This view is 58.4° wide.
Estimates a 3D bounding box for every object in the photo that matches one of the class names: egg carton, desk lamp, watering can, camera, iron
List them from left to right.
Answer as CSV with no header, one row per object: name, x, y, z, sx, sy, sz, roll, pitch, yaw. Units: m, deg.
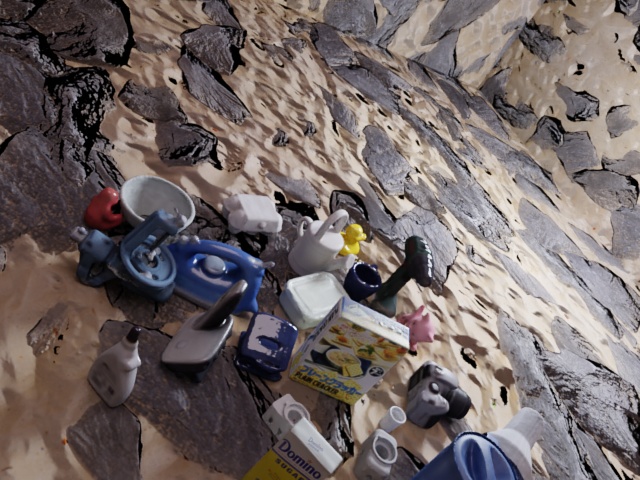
iron,-0.227,0.052,1.187,0.259,0.141,0.118,23,36,-18
egg carton,-0.169,-0.060,1.436,0.151,0.069,0.107,2,47,-40
watering can,0.014,0.004,1.408,0.173,0.194,0.101,36,34,0
camera,0.278,0.357,1.301,0.137,0.100,0.143,32,34,-6
desk lamp,0.361,0.440,1.175,0.118,0.213,0.204,46,35,14

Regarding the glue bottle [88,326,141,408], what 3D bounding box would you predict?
glue bottle,-0.317,0.193,0.913,0.078,0.173,0.037,46,35,14

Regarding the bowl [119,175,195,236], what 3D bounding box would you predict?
bowl,-0.366,-0.061,1.260,0.168,0.074,0.167,23,36,-18

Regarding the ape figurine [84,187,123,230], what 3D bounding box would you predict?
ape figurine,-0.444,-0.070,1.187,0.076,0.092,0.077,-10,55,-47

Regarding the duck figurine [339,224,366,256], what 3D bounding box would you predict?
duck figurine,0.077,-0.009,1.576,0.105,0.086,0.077,18,38,-25

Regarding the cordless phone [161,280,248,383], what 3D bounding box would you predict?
cordless phone,-0.202,0.157,1.046,0.094,0.185,0.147,31,34,-7

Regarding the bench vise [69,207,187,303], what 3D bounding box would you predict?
bench vise,-0.346,0.019,1.053,0.208,0.219,0.121,12,41,-31

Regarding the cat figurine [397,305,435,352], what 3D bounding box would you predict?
cat figurine,0.246,0.215,1.428,0.067,0.117,0.128,29,35,-10

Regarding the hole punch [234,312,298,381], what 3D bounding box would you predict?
hole punch,-0.105,0.213,1.147,0.109,0.091,0.101,25,36,-16

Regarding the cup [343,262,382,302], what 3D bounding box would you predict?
cup,0.100,0.110,1.445,0.091,0.095,0.118,40,34,6

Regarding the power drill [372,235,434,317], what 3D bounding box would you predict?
power drill,0.219,0.097,1.464,0.076,0.208,0.229,28,35,-11
